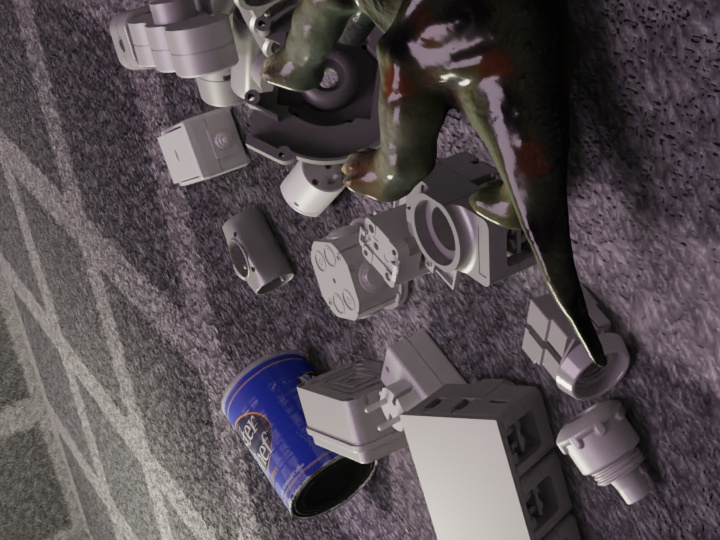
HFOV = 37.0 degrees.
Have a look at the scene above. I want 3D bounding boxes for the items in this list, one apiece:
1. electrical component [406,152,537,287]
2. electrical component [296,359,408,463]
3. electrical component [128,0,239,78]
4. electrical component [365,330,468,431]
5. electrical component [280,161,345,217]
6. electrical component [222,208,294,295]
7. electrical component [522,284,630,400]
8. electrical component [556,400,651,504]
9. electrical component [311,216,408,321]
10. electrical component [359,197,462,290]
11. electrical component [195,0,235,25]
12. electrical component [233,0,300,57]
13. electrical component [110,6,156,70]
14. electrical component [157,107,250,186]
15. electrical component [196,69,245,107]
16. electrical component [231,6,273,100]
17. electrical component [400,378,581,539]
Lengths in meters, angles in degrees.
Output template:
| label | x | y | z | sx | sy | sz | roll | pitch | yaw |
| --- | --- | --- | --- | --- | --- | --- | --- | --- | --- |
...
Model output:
| label | x | y | z | sx | sy | sz | roll | pitch | yaw |
| --- | --- | --- | --- | --- | --- | --- | --- | --- | --- |
| electrical component | 0.071 | -0.033 | 0.702 | 0.089 | 0.056 | 0.050 | 38 | 143 | 47 |
| electrical component | 0.003 | 0.122 | 0.945 | 0.113 | 0.078 | 0.057 | 4 | 111 | 63 |
| electrical component | -0.152 | -0.206 | 0.887 | 0.138 | 0.052 | 0.073 | 26 | 134 | 55 |
| electrical component | 0.041 | 0.104 | 0.855 | 0.083 | 0.076 | 0.047 | 52 | 151 | 30 |
| electrical component | -0.040 | -0.072 | 0.908 | 0.043 | 0.043 | 0.081 | 64 | 155 | 7 |
| electrical component | -0.108 | -0.012 | 1.093 | 0.077 | 0.044 | 0.079 | 62 | 154 | 12 |
| electrical component | 0.132 | 0.046 | 0.659 | 0.066 | 0.048 | 0.055 | 92 | 153 | -43 |
| electrical component | 0.157 | 0.116 | 0.672 | 0.062 | 0.048 | 0.048 | 56 | 154 | 7 |
| electrical component | 0.000 | 0.000 | 0.879 | 0.080 | 0.051 | 0.080 | 45 | 147 | 40 |
| electrical component | 0.038 | -0.021 | 0.771 | 0.081 | 0.064 | 0.042 | 49 | 150 | 35 |
| electrical component | -0.125 | -0.254 | 0.918 | 0.099 | 0.048 | 0.099 | 52 | 152 | 30 |
| electrical component | -0.075 | -0.218 | 0.798 | 0.073 | 0.052 | 0.138 | 61 | -179 | 14 |
| electrical component | -0.179 | -0.221 | 0.999 | 0.059 | 0.095 | 0.053 | 16 | 124 | 59 |
| electrical component | -0.158 | -0.123 | 1.080 | 0.096 | 0.061 | 0.061 | -2 | 109 | 64 |
| electrical component | -0.123 | -0.180 | 0.972 | 0.055 | 0.055 | 0.047 | 44 | 150 | 41 |
| electrical component | -0.077 | -0.173 | 0.897 | 0.079 | 0.043 | 0.077 | 52 | 151 | 30 |
| electrical component | 0.100 | 0.160 | 0.782 | 0.089 | 0.062 | 0.150 | -4 | 108 | 45 |
